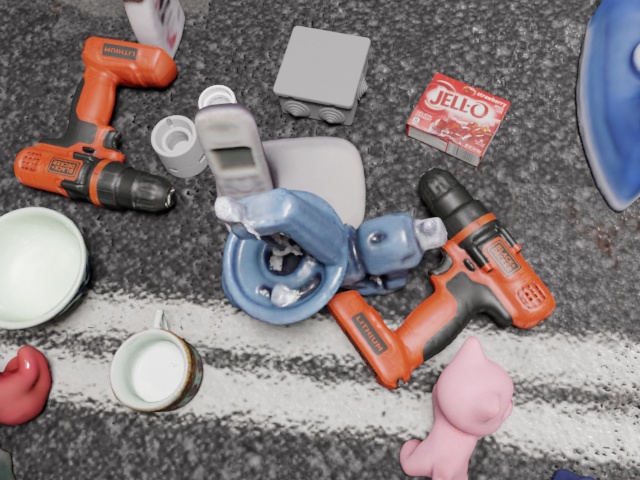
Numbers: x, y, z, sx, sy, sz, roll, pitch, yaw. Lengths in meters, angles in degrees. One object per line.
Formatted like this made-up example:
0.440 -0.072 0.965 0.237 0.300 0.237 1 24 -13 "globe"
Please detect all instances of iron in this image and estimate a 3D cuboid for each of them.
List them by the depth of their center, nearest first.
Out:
0.331 -0.169 0.559 0.118 0.141 0.258 11 73 9 "iron"

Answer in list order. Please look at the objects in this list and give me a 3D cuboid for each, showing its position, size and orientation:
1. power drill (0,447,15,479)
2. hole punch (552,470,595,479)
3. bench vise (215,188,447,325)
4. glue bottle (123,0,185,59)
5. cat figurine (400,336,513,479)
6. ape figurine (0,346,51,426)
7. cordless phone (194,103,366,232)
-0.351 0.223 0.448 0.075 0.208 0.230 30 76 14 "power drill"
0.222 0.253 0.453 0.108 0.091 0.101 35 78 15 "hole punch"
-0.001 -0.008 0.491 0.207 0.220 0.121 -27 71 -4 "bench vise"
-0.193 -0.273 0.620 0.037 0.173 0.078 5 72 7 "glue bottle"
0.120 0.152 0.482 0.067 0.118 0.128 25 75 12 "cat figurine"
-0.302 0.135 0.535 0.078 0.092 0.076 -18 71 -1 "ape figurine"
-0.033 -0.066 0.531 0.147 0.185 0.094 -8 71 2 "cordless phone"
